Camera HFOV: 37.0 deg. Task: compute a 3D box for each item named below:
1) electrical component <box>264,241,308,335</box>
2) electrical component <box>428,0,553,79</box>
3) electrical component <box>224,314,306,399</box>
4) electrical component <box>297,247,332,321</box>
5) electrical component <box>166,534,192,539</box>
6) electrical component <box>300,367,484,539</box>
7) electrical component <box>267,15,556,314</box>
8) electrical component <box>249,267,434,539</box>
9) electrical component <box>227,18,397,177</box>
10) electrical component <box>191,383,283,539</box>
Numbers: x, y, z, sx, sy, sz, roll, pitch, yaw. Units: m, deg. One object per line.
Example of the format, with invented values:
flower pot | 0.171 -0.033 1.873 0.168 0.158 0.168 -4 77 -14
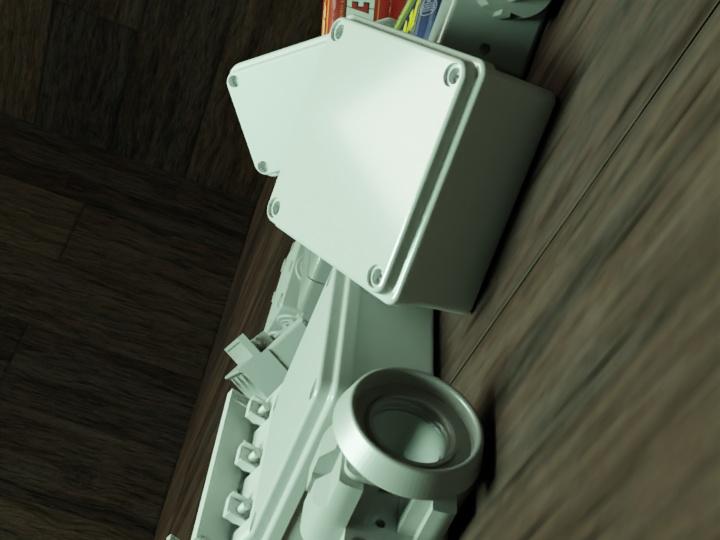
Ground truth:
electrical component | -0.045 0.018 0.930 0.099 0.048 0.099 125 162 -62
electrical component | 0.073 -0.139 0.521 0.075 0.047 0.083 -120 50 -79
electrical component | -0.062 0.076 0.833 0.063 0.078 0.121 -42 2 -14
electrical component | 0.000 0.000 0.630 0.096 0.062 0.061 -89 20 -65
electrical component | -0.103 0.222 0.783 0.064 0.081 0.042 -43 19 20
electrical component | 0.012 0.074 0.403 0.078 0.058 0.057 -82 11 -53
electrical component | 0.019 -0.050 0.493 0.109 0.056 0.108 34 108 49
electrical component | -0.007 0.071 0.534 0.108 0.056 0.108 -84 15 -57
electrical component | -0.022 -0.113 0.706 0.057 0.113 0.078 -44 -61 -63
electrical component | -0.044 0.120 0.615 0.063 0.079 0.121 -47 19 27
